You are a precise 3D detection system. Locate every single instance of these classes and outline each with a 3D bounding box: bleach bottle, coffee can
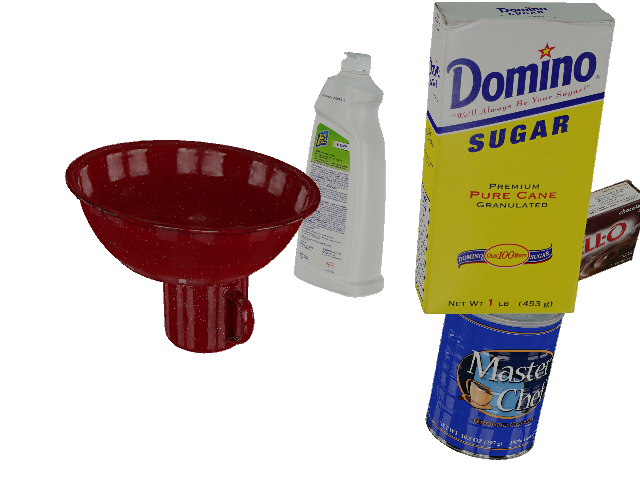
[{"bbox_3d":[0.031,-0.073,1.145,0.103,0.251,0.067,18,18,38],"label":"bleach bottle"},{"bbox_3d":[0.156,0.110,0.961,0.103,0.140,0.103,6,23,-3],"label":"coffee can"}]

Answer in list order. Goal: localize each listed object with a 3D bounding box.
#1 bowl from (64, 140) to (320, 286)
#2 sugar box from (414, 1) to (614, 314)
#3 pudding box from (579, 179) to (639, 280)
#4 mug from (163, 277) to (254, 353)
[{"bbox_3d":[-0.083,-0.014,0.686,0.162,0.055,0.162,7,22,-3],"label":"bowl"},{"bbox_3d":[0.106,-0.044,0.605,0.093,0.176,0.048,-1,27,-3],"label":"sugar box"},{"bbox_3d":[0.272,-0.005,1.088,0.113,0.090,0.039,-21,49,-19],"label":"pudding box"},{"bbox_3d":[-0.103,0.060,1.028,0.093,0.081,0.117,-22,36,-39],"label":"mug"}]
